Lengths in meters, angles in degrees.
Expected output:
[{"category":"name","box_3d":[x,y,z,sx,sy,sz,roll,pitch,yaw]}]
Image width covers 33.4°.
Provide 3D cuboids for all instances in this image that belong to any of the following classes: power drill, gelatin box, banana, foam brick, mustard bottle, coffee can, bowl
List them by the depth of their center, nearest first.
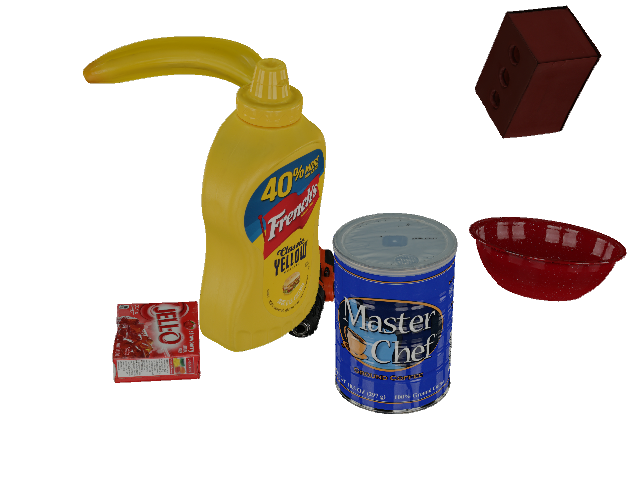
[{"category":"mustard bottle","box_3d":[-0.036,-0.026,0.691,0.058,0.192,0.096,27,39,31]},{"category":"foam brick","box_3d":[0.150,-0.118,0.750,0.051,0.053,0.078,-11,-34,-20]},{"category":"coffee can","box_3d":[0.062,0.061,0.909,0.103,0.140,0.103,-1,27,0]},{"category":"gelatin box","box_3d":[-0.142,0.086,0.931,0.073,0.030,0.089,-2,29,-6]},{"category":"banana","box_3d":[-0.129,-0.168,1.021,0.198,0.037,0.069,9,45,18]},{"category":"bowl","box_3d":[0.232,0.022,1.115,0.162,0.055,0.162,5,17,-2]},{"category":"power drill","box_3d":[0.047,0.053,1.239,0.187,0.057,0.184,-1,28,2]}]
